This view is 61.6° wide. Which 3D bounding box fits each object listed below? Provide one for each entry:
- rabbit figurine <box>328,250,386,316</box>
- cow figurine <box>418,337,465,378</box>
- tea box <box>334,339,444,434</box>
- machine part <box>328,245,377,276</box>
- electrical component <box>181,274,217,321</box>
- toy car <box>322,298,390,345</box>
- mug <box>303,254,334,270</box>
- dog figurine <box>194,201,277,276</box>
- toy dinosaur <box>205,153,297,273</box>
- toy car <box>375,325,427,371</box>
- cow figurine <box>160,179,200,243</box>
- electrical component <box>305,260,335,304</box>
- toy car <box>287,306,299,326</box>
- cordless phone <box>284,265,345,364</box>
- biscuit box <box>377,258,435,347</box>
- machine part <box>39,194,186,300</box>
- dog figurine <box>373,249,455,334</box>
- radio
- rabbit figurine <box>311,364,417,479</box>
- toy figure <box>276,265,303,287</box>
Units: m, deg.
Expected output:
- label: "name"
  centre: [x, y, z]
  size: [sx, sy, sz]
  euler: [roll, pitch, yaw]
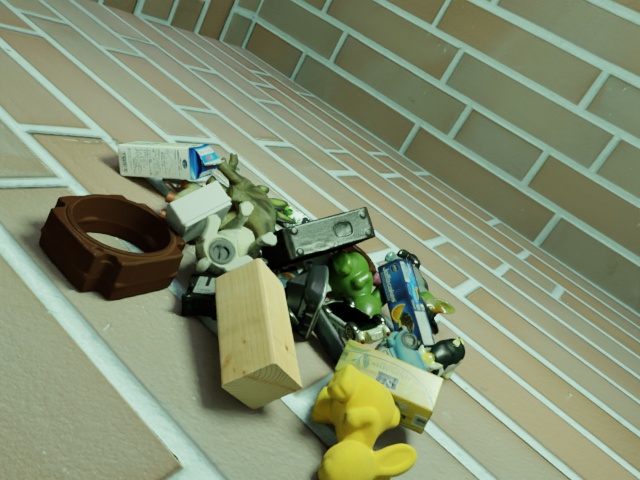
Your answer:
- label: "rabbit figurine"
  centre: [0.084, 0.126, 1.213]
  size: [0.159, 0.121, 0.170]
  euler: [14, 44, -49]
- label: "cow figurine"
  centre: [0.243, 0.250, 1.120]
  size: [0.167, 0.098, 0.068]
  euler: [-1, 44, -51]
- label: "tea box"
  centre: [0.109, 0.245, 0.901]
  size: [0.170, 0.098, 0.068]
  euler: [22, 51, 13]
- label: "machine part"
  centre: [0.058, 0.052, 1.370]
  size: [0.179, 0.056, 0.179]
  euler: [26, 21, -11]
- label: "electrical component"
  centre: [-0.197, 0.091, 0.959]
  size: [0.075, 0.047, 0.119]
  euler: [10, 28, 2]
- label: "toy car"
  centre: [0.062, 0.161, 1.051]
  size: [0.073, 0.056, 0.202]
  euler: [-13, 15, -23]
- label: "mug"
  centre: [0.001, 0.019, 1.265]
  size: [0.110, 0.107, 0.081]
  euler: [1, -8, 0]
- label: "dog figurine"
  centre: [-0.193, 0.026, 1.053]
  size: [0.172, 0.190, 0.121]
  euler: [-25, 85, -33]
- label: "toy dinosaur"
  centre: [-0.156, -0.061, 1.294]
  size: [0.198, 0.105, 0.472]
  euler: [19, 35, -35]
- label: "toy car"
  centre: [0.139, 0.249, 1.009]
  size: [0.103, 0.109, 0.162]
  euler: [-4, 51, -14]
- label: "cow figurine"
  centre: [-0.277, -0.056, 1.167]
  size: [0.127, 0.085, 0.195]
  euler: [21, 22, -6]
- label: "electrical component"
  centre: [-0.004, 0.102, 1.164]
  size: [0.045, 0.078, 0.102]
  euler: [-15, 60, -37]
- label: "toy car"
  centre: [-0.114, 0.112, 0.984]
  size: [0.202, 0.089, 0.053]
  euler: [54, -2, 42]
- label: "cordless phone"
  centre: [0.011, 0.153, 0.996]
  size: [0.089, 0.146, 0.184]
  euler: [-22, 60, -30]
- label: "biscuit box"
  centre: [0.190, 0.144, 1.195]
  size: [0.059, 0.063, 0.202]
  euler: [11, 60, -52]
- label: "machine part"
  centre: [-0.355, 0.003, 0.936]
  size: [0.202, 0.087, 0.201]
  euler: [41, 24, 22]
- label: "dog figurine"
  centre: [0.247, 0.132, 1.371]
  size: [0.219, 0.108, 0.191]
  euler: [44, 23, 22]
- label: "radio"
  centre: [-0.002, -0.003, 1.148]
  size: [0.229, 0.131, 0.073]
  euler: [-17, 86, -30]
- label: "rabbit figurine"
  centre: [0.053, 0.302, 0.798]
  size: [0.162, 0.122, 0.173]
  euler: [37, 36, -7]
- label: "toy figure"
  centre: [-0.082, 0.096, 1.100]
  size: [0.064, 0.057, 0.154]
  euler: [22, 23, 13]
